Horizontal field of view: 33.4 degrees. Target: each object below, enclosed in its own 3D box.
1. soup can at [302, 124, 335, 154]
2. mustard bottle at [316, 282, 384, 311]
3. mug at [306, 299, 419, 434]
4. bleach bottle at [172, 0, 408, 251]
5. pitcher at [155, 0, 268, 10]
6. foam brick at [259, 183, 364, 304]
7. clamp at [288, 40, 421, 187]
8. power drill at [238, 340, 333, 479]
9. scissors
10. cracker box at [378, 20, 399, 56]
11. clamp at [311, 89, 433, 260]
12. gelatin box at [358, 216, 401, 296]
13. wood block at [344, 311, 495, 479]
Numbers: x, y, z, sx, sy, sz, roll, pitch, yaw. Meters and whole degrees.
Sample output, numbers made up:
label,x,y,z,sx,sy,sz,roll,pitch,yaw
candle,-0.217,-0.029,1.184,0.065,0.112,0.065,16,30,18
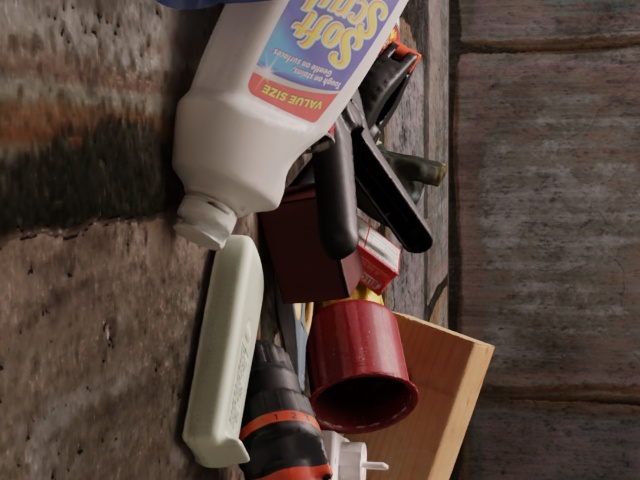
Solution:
label,x,y,z,sx,sy,sz,roll,pitch,yaw
soup can,-0.023,-0.111,0.673,0.068,0.068,0.102,42,49,-76
mustard bottle,0.033,0.086,1.004,0.191,0.058,0.096,72,31,-58
mug,0.036,0.110,0.899,0.117,0.093,0.081,43,29,-43
bleach bottle,-0.011,-0.106,0.600,0.102,0.068,0.250,38,68,-38
pitcher,-0.036,-0.235,0.461,0.144,0.149,0.243,-27,126,-25
foam brick,-0.005,0.001,0.776,0.053,0.051,0.078,-51,129,-67
clamp,0.023,-0.082,0.855,0.171,0.039,0.120,-63,174,10
power drill,-0.019,0.180,0.674,0.184,0.057,0.188,-106,-172,-46
scissors,-0.023,0.095,0.825,0.096,0.016,0.201,64,28,-63
cracker box,0.026,-0.265,0.918,0.164,0.072,0.214,-44,133,-75
clamp,0.017,-0.077,0.767,0.164,0.036,0.210,13,55,-63
gelatin box,0.035,0.008,0.962,0.030,0.073,0.089,-51,-176,15
wood block,0.079,0.179,0.982,0.090,0.091,0.206,21,89,-69
